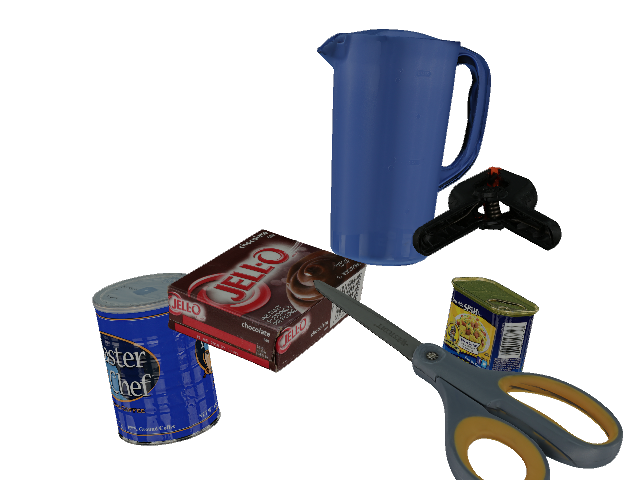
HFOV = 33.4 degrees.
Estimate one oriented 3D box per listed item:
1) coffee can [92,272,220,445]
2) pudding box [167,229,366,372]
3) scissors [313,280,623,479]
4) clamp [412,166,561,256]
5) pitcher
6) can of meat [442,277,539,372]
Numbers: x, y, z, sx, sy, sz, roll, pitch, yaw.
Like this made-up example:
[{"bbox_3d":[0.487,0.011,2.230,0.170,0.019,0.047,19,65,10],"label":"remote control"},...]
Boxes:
[{"bbox_3d":[-0.158,0.113,1.037,0.103,0.140,0.103,-7,14,2],"label":"coffee can"},{"bbox_3d":[-0.035,0.037,0.724,0.090,0.039,0.113,19,28,26],"label":"pudding box"},{"bbox_3d":[0.055,0.079,0.562,0.202,0.016,0.096,20,42,28],"label":"scissors"},{"bbox_3d":[0.158,-0.026,0.933,0.120,0.039,0.171,6,26,20],"label":"clamp"},{"bbox_3d":[0.082,-0.100,1.136,0.149,0.243,0.144,11,13,31],"label":"pitcher"},{"bbox_3d":[0.176,0.095,1.123,0.057,0.084,0.102,0,18,-29],"label":"can of meat"}]
